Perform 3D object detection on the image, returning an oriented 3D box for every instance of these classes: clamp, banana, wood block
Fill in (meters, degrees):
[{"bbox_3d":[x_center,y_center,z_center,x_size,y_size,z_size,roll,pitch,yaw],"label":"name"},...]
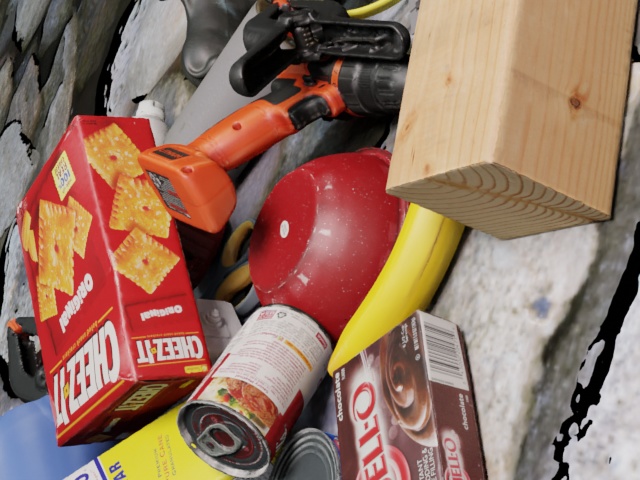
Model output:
[{"bbox_3d":[-0.266,0.148,1.068,0.210,0.036,0.164,31,90,42],"label":"clamp"},{"bbox_3d":[0.058,0.004,0.677,0.070,0.037,0.198,22,92,67],"label":"banana"},{"bbox_3d":[-0.002,-0.144,0.750,0.171,0.120,0.039,-96,-1,-63],"label":"clamp"},{"bbox_3d":[0.114,-0.116,0.599,0.090,0.090,0.206,-14,61,57],"label":"wood block"}]

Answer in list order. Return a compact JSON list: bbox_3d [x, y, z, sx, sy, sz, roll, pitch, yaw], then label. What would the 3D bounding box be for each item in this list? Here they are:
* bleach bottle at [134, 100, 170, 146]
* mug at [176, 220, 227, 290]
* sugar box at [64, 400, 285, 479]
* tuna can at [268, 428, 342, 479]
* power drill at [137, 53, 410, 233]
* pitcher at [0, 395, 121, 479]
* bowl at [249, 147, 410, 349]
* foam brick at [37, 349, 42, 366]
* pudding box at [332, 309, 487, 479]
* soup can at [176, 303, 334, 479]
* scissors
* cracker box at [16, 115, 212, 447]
[{"bbox_3d":[-0.185,-0.036,1.061,0.068,0.102,0.251,-3,59,11],"label":"bleach bottle"},{"bbox_3d":[-0.134,0.000,0.938,0.093,0.081,0.117,-60,15,8],"label":"mug"},{"bbox_3d":[-0.110,0.175,0.770,0.176,0.048,0.093,-32,37,4],"label":"sugar box"},{"bbox_3d":[0.000,0.165,0.677,0.086,0.033,0.086,-38,42,44],"label":"tuna can"},{"bbox_3d":[-0.025,-0.079,0.760,0.187,0.057,0.185,-35,23,-19],"label":"power drill"},{"bbox_3d":[-0.207,0.259,0.891,0.145,0.149,0.243,-36,37,0],"label":"pitcher"},{"bbox_3d":[-0.005,0.001,0.767,0.162,0.055,0.162,-37,43,44],"label":"bowl"},{"bbox_3d":[-0.278,0.156,1.142,0.053,0.051,0.078,-33,45,48],"label":"foam brick"},{"bbox_3d":[0.049,0.111,0.621,0.090,0.039,0.113,-41,40,42],"label":"pudding box"},{"bbox_3d":[-0.041,0.099,0.712,0.069,0.068,0.102,-37,12,45],"label":"soup can"},{"bbox_3d":[-0.098,0.042,0.941,0.202,0.016,0.096,-24,51,53],"label":"scissors"},{"bbox_3d":[-0.170,0.035,0.833,0.164,0.071,0.214,-40,59,48],"label":"cracker box"}]
